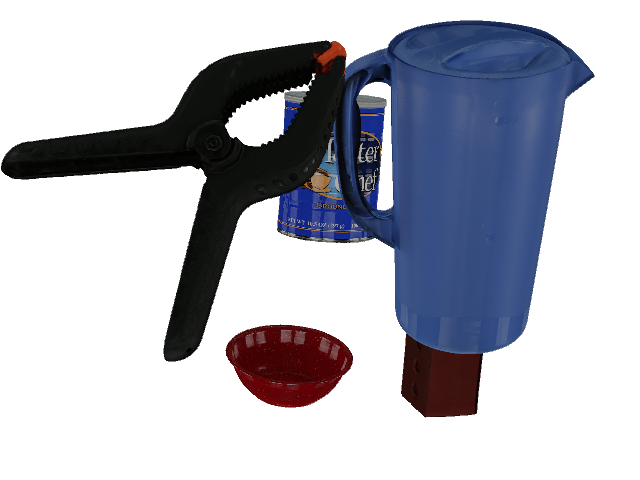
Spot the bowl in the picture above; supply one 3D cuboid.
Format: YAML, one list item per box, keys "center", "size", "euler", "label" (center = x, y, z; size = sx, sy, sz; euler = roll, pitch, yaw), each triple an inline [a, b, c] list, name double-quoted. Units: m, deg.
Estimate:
- center: [-0.041, 0.166, 1.358]
  size: [0.162, 0.055, 0.162]
  euler: [4, 21, -2]
  label: "bowl"

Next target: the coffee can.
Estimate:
- center: [0.011, -0.076, 1.081]
  size: [0.103, 0.140, 0.103]
  euler: [4, 12, -1]
  label: "coffee can"

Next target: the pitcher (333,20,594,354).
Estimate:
- center: [0.104, -0.038, 0.820]
  size: [0.149, 0.243, 0.144]
  euler: [24, 36, 37]
  label: "pitcher"

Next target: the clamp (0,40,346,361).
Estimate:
- center: [-0.059, -0.040, 0.630]
  size: [0.210, 0.164, 0.036]
  euler: [-33, -15, -12]
  label: "clamp"

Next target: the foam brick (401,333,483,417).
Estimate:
- center: [0.105, 0.107, 0.925]
  size: [0.051, 0.078, 0.053]
  euler: [-3, 17, -21]
  label: "foam brick"
